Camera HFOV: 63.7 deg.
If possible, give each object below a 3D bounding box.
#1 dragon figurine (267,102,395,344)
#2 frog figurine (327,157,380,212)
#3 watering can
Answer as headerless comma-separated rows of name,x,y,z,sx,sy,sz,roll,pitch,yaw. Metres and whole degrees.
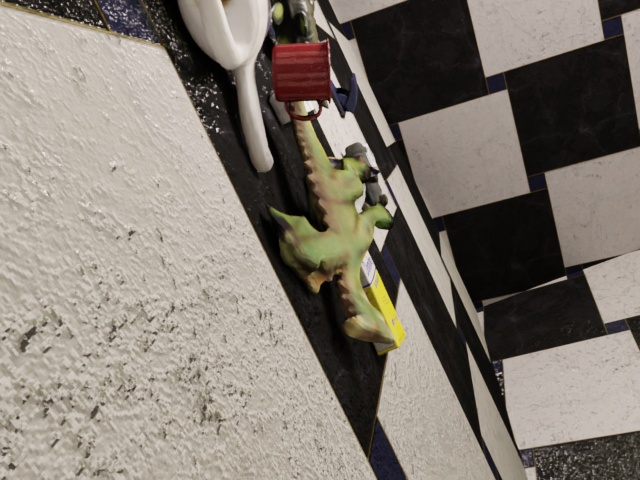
dragon figurine,0.002,-0.037,0.741,0.409,0.121,0.246,61,24,-4
frog figurine,0.036,-0.063,0.919,0.137,0.123,0.160,20,84,-80
watering can,-0.118,-0.280,0.708,0.229,0.104,0.341,-87,164,-64
